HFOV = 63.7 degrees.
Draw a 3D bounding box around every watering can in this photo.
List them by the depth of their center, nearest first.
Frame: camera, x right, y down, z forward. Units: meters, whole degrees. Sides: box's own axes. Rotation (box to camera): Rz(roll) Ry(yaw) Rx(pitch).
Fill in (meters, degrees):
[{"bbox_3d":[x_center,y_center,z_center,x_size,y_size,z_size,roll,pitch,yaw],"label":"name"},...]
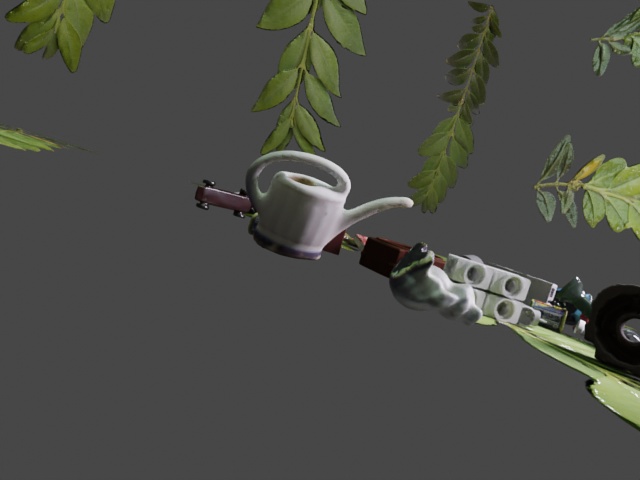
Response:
[{"bbox_3d":[0.003,-0.054,1.074,0.347,0.221,0.106,19,21,-11],"label":"watering can"}]

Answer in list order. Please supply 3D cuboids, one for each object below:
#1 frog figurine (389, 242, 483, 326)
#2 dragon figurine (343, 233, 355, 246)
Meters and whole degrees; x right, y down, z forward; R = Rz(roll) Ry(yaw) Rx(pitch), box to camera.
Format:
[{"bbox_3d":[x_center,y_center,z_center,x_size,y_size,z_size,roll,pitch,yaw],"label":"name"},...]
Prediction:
[{"bbox_3d":[0.203,0.098,0.917,0.159,0.123,0.137,53,-12,-7],"label":"frog figurine"},{"bbox_3d":[-0.072,-0.063,1.758,0.411,0.120,0.246,30,23,6],"label":"dragon figurine"}]
